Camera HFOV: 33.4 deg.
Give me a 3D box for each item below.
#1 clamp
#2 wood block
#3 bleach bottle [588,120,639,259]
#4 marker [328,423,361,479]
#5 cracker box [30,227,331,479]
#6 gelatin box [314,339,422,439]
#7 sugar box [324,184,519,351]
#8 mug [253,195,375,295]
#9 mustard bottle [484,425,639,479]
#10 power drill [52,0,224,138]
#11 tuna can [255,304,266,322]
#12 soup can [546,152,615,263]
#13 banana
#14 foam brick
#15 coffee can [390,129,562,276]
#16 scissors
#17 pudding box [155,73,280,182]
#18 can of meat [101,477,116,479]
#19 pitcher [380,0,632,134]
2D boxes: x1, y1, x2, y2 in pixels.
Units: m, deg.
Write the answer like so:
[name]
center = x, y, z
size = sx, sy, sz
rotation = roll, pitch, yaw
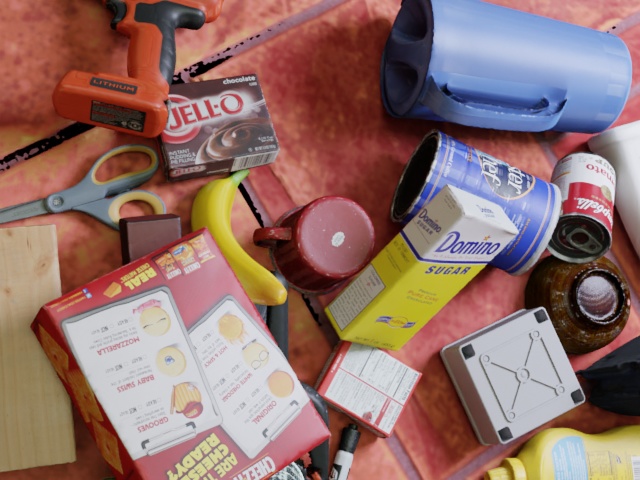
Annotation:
[clamp]
center = -0.064, 0.153, 1.003
size = 0.164, 0.036, 0.210
rotation = -27, 103, 0
[wood block]
center = -0.271, 0.097, 0.942
size = 0.090, 0.091, 0.206
rotation = -5, 82, -16
[bleach bottle]
center = 0.378, -0.007, 1.158
size = 0.102, 0.068, 0.251
rotation = -16, 88, -16
[marker]
center = 0.016, 0.237, 1.035
size = 0.020, 0.020, 0.121
rotation = 21, 76, -11
[cracker box]
center = -0.118, 0.119, 0.901
size = 0.163, 0.072, 0.214
rotation = -28, 84, -30
[gelatin box]
center = 0.046, 0.143, 1.054
size = 0.089, 0.030, 0.073
rotation = 32, 73, -9
[sugar box]
center = 0.096, 0.031, 1.010
size = 0.093, 0.176, 0.048
rotation = 16, 37, -47
[mug]
center = -0.007, 0.001, 1.037
size = 0.117, 0.082, 0.093
rotation = 10, 78, -14
[mustard bottle]
center = 0.258, 0.239, 1.082
size = 0.191, 0.058, 0.096
rotation = 1, 80, -16
[power drill]
center = -0.194, -0.198, 1.012
size = 0.184, 0.057, 0.187
rotation = 12, 62, -6
[tuna can]
center = -0.086, 0.059, 1.030
size = 0.086, 0.034, 0.086
rotation = 3, 80, -15
[soup can]
center = 0.270, -0.035, 1.109
size = 0.068, 0.069, 0.102
rotation = 28, 46, -9
[banana]
center = -0.084, -0.001, 0.995
size = 0.070, 0.198, 0.037
rotation = -30, 134, 10
[foam brick]
center = -0.157, 0.017, 0.999
size = 0.051, 0.053, 0.078
rotation = -5, 97, -18
[coffee can]
center = 0.156, -0.037, 1.078
size = 0.140, 0.103, 0.103
rotation = 24, 75, -10
[scissors]
center = -0.234, -0.022, 1.012
size = 0.201, 0.016, 0.096
rotation = -32, 90, -18
[pudding box]
center = -0.105, -0.110, 1.043
size = 0.113, 0.039, 0.090
rotation = -10, 70, -19
[can of meat]
center = -0.172, 0.263, 0.944
size = 0.057, 0.084, 0.102
rotation = -36, 92, -19
[pitcher]
center = 0.195, -0.170, 1.096
size = 0.242, 0.145, 0.149
rotation = 6, 83, -18
